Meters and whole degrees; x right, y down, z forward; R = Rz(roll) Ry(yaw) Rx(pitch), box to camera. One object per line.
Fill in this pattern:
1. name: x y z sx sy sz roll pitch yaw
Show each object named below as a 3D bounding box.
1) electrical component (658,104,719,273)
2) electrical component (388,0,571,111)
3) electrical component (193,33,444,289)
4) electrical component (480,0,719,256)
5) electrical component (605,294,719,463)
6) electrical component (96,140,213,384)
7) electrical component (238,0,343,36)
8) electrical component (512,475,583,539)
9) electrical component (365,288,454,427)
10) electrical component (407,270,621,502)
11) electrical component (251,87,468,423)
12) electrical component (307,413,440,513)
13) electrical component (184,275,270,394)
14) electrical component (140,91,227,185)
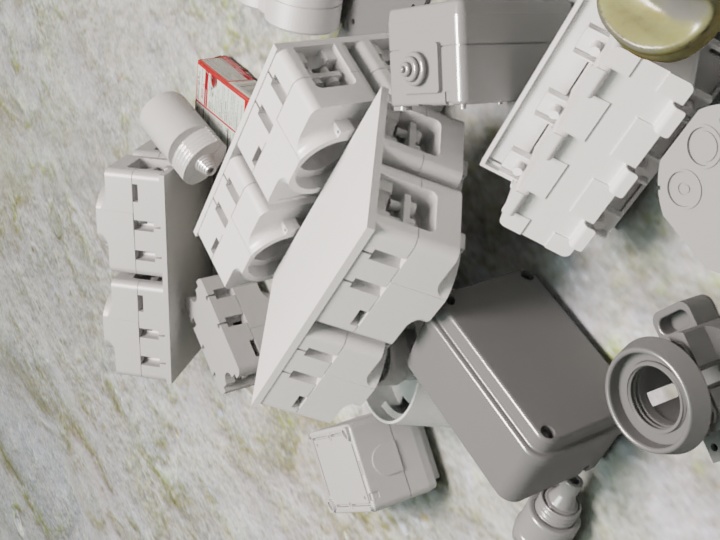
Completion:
1. electrical component: 0.175 -0.038 0.466 0.080 0.051 0.080 25 122 50
2. electrical component: 0.059 -0.117 0.569 0.062 0.096 0.061 10 106 54
3. electrical component: -0.028 -0.065 0.708 0.060 0.105 0.186 61 144 23
4. electrical component: 0.115 -0.069 0.521 0.079 0.063 0.121 27 136 -1
5. electrical component: 0.157 0.056 0.520 0.058 0.057 0.078 -39 69 54
6. electrical component: -0.175 -0.011 0.935 0.060 0.105 0.186 7 113 11
7. electrical component: -0.058 -0.222 0.746 0.138 0.052 0.073 42 133 42
8. electrical component: 0.115 0.143 0.636 0.035 0.035 0.061 50 136 34
9. electrical component: 0.040 0.057 0.711 0.099 0.064 0.099 -2 87 63
10. electrical component: 0.089 0.062 0.605 0.113 0.078 0.057 55 144 30
11. electrical component: 0.000 0.000 0.637 0.186 0.060 0.105 124 159 -47
12. electrical component: 0.008 0.136 0.774 0.096 0.061 0.061 -29 77 64
13. electrical component: -0.101 0.050 0.903 0.050 0.056 0.089 -49 61 51
14. electrical component: -0.139 -0.103 0.861 0.081 0.043 0.043 49 138 33
